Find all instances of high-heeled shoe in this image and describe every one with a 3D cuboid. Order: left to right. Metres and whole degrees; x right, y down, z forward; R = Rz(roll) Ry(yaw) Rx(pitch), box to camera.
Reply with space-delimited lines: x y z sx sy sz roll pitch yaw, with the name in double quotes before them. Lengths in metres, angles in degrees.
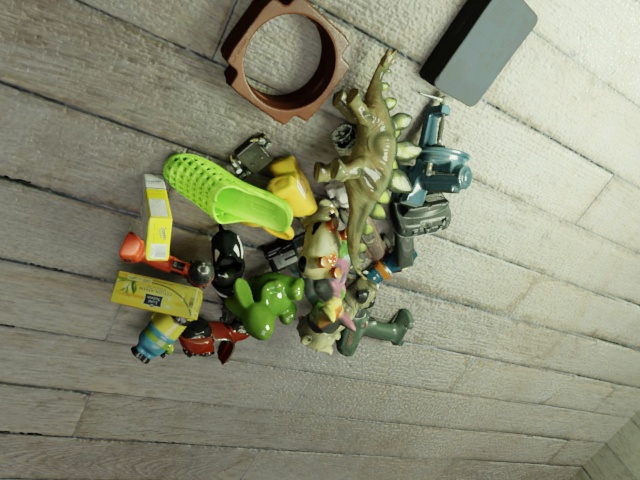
"high-heeled shoe" -0.198 0.076 1.177 0.086 0.145 0.248 -11 125 -13

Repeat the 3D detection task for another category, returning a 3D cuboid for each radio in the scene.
"radio" 0.326 -0.398 1.104 0.131 0.073 0.229 21 115 -33

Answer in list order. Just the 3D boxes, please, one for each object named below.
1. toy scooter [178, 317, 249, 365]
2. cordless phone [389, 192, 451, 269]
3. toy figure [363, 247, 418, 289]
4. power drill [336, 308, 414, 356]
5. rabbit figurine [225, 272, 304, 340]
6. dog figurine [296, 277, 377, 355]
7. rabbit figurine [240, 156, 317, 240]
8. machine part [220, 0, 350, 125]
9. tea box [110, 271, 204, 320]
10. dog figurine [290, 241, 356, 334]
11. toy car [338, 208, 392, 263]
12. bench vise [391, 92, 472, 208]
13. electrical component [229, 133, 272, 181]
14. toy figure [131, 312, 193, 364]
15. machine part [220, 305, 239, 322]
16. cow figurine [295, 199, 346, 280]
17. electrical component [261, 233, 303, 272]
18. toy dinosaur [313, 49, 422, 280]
"toy scooter" -0.263 0.253 1.323 0.184 0.075 0.135 0 124 -28
"cordless phone" 0.245 -0.018 1.306 0.147 0.089 0.184 -11 116 -14
"toy figure" 0.177 0.067 1.375 0.154 0.064 0.057 -36 156 7
"power drill" 0.151 0.221 1.461 0.207 0.086 0.231 5 120 -30
"rabbit figurine" -0.126 0.141 1.188 0.159 0.170 0.121 29 122 -2
"dog figurine" 0.044 0.175 1.312 0.121 0.172 0.190 41 120 0
"rabbit figurine" -0.103 -0.079 1.147 0.173 0.122 0.162 -21 139 11
"machine part" -0.064 -0.333 0.984 0.201 0.087 0.201 30 110 -34
"tea box" -0.341 0.119 1.137 0.170 0.098 0.068 11 78 -2
"dog figurine" 0.030 0.110 1.247 0.108 0.219 0.191 31 109 -39
"toy car" 0.110 -0.025 1.291 0.089 0.053 0.201 -26 130 1
"bench vise" 0.237 -0.191 1.171 0.129 0.224 0.240 10 89 -32
"electrical component" -0.140 -0.170 1.092 0.102 0.045 0.078 -34 127 3
"toy figure" -0.348 0.201 1.219 0.180 0.089 0.082 -51 132 -11
"machine part" -0.173 0.157 1.292 0.139 0.039 0.084 -17 150 -24
"cow figurine" -0.002 -0.004 1.184 0.127 0.195 0.085 -12 144 37
"electrical component" -0.070 0.026 1.256 0.119 0.048 0.074 -21 129 -5
"toy dinosaur" 0.097 -0.141 1.087 0.198 0.105 0.470 7 108 -26
